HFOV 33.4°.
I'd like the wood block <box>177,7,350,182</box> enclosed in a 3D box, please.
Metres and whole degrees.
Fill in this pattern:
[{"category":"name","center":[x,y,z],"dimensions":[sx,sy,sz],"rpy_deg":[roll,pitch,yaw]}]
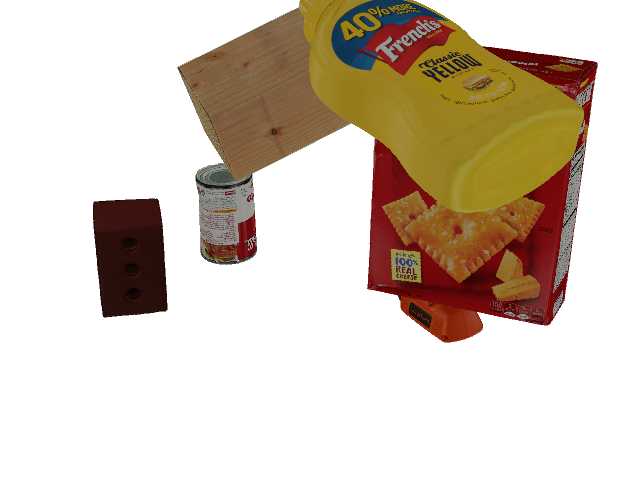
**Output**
[{"category":"wood block","center":[-0.017,-0.155,1.016],"dimensions":[0.206,0.090,0.091],"rpy_deg":[-27,-41,-7]}]

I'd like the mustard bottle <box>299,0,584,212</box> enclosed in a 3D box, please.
[{"category":"mustard bottle","center":[0.050,-0.094,0.608],"dimensions":[0.096,0.058,0.192],"rpy_deg":[-26,50,-26]}]

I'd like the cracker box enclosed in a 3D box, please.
[{"category":"cracker box","center":[0.128,-0.048,0.885],"dimensions":[0.164,0.214,0.072],"rpy_deg":[12,26,21]}]

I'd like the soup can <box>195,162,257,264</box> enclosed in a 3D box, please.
[{"category":"soup can","center":[-0.111,-0.032,1.252],"dimensions":[0.068,0.102,0.068],"rpy_deg":[-1,28,0]}]

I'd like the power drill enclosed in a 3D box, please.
[{"category":"power drill","center":[0.131,0.008,1.119],"dimensions":[0.057,0.188,0.185],"rpy_deg":[-14,26,-21]}]

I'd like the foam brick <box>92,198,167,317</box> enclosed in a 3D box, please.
[{"category":"foam brick","center":[-0.149,0.013,0.840],"dimensions":[0.053,0.078,0.051],"rpy_deg":[-5,27,-9]}]
